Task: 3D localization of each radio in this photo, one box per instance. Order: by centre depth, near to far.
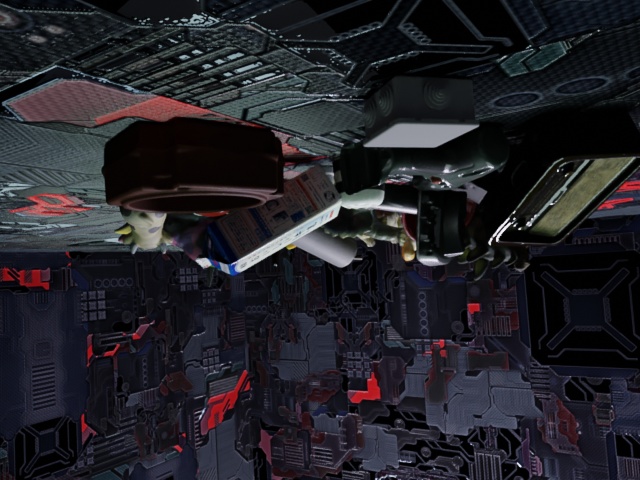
[{"bbox_3d":[0.323,-0.075,0.748,0.131,0.073,0.229,-1,149,-11],"label":"radio"}]

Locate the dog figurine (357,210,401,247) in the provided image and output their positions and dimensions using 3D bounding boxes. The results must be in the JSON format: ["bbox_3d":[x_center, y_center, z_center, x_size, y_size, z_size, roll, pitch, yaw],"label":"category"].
[{"bbox_3d":[0.165,-0.069,1.373,0.172,0.121,0.190,-8,164,-14],"label":"dog figurine"}]

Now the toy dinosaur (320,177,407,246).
[{"bbox_3d":[0.074,-0.063,1.145,0.192,0.131,0.405,10,180,-7],"label":"toy dinosaur"}]

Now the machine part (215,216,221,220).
[{"bbox_3d":[-0.179,-0.061,0.990,0.084,0.039,0.139,3,-144,-22],"label":"machine part"}]

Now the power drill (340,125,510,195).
[{"bbox_3d":[0.136,-0.103,0.770,0.207,0.086,0.232,2,173,-25],"label":"power drill"}]

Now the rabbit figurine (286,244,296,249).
[{"bbox_3d":[-0.021,-0.060,1.295,0.162,0.121,0.173,-12,-168,-6],"label":"rabbit figurine"}]

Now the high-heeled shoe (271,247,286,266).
[{"bbox_3d":[-0.182,-0.021,1.252,0.248,0.145,0.086,26,122,-26],"label":"high-heeled shoe"}]

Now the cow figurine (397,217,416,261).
[{"bbox_3d":[0.221,-0.037,1.205,0.098,0.167,0.068,-2,172,3],"label":"cow figurine"}]

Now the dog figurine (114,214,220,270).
[{"bbox_3d":[-0.285,-0.013,1.061,0.219,0.191,0.108,-15,172,-16],"label":"dog figurine"}]

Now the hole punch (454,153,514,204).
[{"bbox_3d":[0.287,-0.109,0.911,0.116,0.092,0.142,27,-178,5],"label":"hole punch"}]

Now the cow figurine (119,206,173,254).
[{"bbox_3d":[-0.294,-0.045,0.910,0.085,0.127,0.195,1,173,-15],"label":"cow figurine"}]

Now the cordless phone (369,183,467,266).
[{"bbox_3d":[0.153,-0.034,0.926,0.184,0.146,0.089,7,171,-12],"label":"cordless phone"}]

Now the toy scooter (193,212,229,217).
[{"bbox_3d":[-0.134,-0.082,0.891,0.184,0.075,0.135,-5,178,-26],"label":"toy scooter"}]

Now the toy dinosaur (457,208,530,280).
[{"bbox_3d":[0.335,-0.041,1.097,0.198,0.105,0.472,-41,-165,20],"label":"toy dinosaur"}]

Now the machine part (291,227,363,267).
[{"bbox_3d":[-0.002,-0.004,1.173,0.243,0.079,0.079,27,159,-35],"label":"machine part"}]

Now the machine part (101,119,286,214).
[{"bbox_3d":[-0.162,-0.086,0.699,0.201,0.087,0.201,1,175,-38],"label":"machine part"}]
